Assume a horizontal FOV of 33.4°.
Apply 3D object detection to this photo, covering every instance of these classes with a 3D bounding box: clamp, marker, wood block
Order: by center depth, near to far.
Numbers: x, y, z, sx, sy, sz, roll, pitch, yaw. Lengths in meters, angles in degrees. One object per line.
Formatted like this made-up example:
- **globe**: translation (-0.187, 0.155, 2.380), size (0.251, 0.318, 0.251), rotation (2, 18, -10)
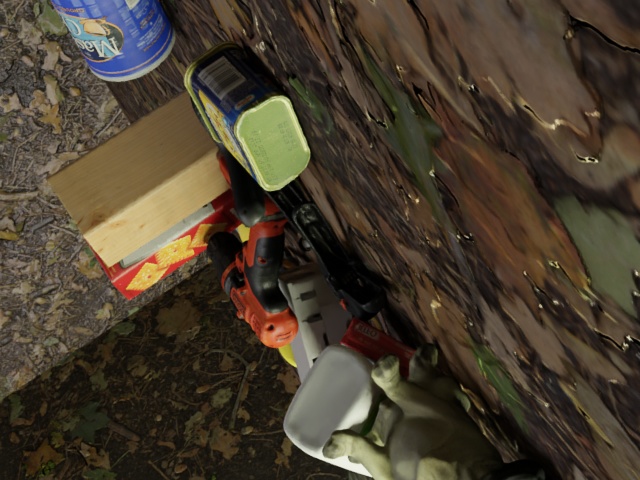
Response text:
- **clamp**: translation (0.030, 0.040, 0.987), size (0.120, 0.039, 0.171), rotation (57, 179, 27)
- **clamp**: translation (-0.074, -0.085, 0.995), size (0.210, 0.036, 0.164), rotation (59, -166, 11)
- **marker**: translation (-0.007, 0.001, 1.124), size (0.020, 0.020, 0.121), rotation (57, 173, -3)
- **wood block**: translation (-0.175, -0.074, 1.160), size (0.091, 0.206, 0.090), rotation (53, 172, 23)

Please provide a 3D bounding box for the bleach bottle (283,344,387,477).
- **bleach bottle**: translation (0.070, 0.180, 1.027), size (0.068, 0.102, 0.250), rotation (32, -179, 39)

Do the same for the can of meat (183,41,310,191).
- **can of meat**: translation (-0.058, -0.101, 0.881), size (0.084, 0.057, 0.102), rotation (48, 169, 37)

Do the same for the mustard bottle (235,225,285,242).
- **mustard bottle**: translation (-0.096, -0.041, 1.354), size (0.192, 0.058, 0.096), rotation (50, 170, 43)

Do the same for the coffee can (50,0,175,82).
- **coffee can**: translation (-0.223, -0.250, 1.113), size (0.103, 0.102, 0.140), rotation (51, 171, 37)

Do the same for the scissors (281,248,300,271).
- **scissors**: translation (-0.021, 0.042, 1.368), size (0.096, 0.016, 0.201), rotation (34, -174, 4)

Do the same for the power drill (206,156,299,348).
- **power drill**: translation (-0.075, -0.002, 1.153), size (0.185, 0.057, 0.188), rotation (50, 148, 42)

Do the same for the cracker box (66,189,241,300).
- **cracker box**: translation (-0.188, -0.056, 1.281), size (0.164, 0.213, 0.072), rotation (53, 174, 25)

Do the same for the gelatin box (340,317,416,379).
- **gelatin box**: translation (0.057, 0.106, 1.016), size (0.073, 0.030, 0.089), rotation (28, 170, 6)
